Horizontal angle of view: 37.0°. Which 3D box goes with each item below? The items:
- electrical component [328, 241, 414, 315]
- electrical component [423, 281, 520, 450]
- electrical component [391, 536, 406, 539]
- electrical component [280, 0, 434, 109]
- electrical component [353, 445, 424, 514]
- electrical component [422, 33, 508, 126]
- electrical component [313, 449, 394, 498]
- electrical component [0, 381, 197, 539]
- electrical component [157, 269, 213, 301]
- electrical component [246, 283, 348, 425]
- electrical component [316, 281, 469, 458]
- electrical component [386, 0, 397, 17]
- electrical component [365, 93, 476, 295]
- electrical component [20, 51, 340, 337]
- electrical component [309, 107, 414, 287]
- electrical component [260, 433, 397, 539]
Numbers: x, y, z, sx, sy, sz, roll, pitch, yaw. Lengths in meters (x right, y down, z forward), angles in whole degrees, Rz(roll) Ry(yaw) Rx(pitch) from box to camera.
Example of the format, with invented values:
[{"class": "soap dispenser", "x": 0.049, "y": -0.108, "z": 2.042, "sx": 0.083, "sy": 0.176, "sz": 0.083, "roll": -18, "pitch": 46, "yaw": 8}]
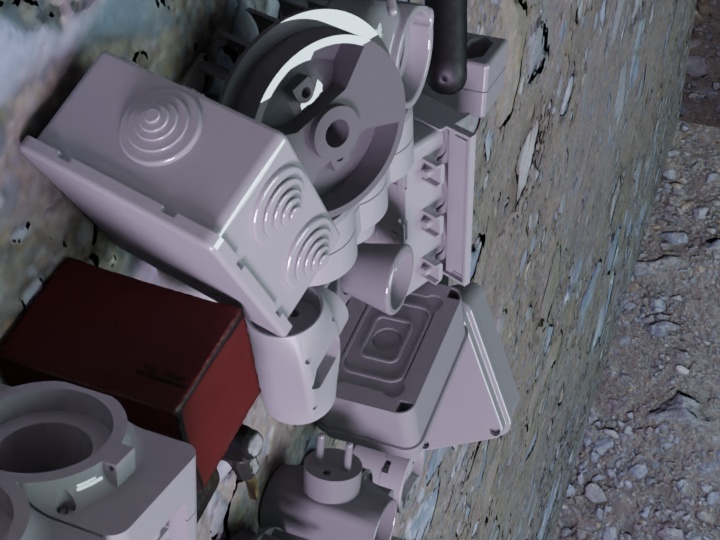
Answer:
[{"class": "electrical component", "x": 0.000, "y": 0.000, "z": 0.662, "sx": 0.045, "sy": 0.055, "sz": 0.045, "roll": 14, "pitch": 90, "yaw": -72}, {"class": "electrical component", "x": 0.068, "y": 0.075, "z": 0.826, "sx": 0.113, "sy": 0.078, "sz": 0.057, "roll": 69, "pitch": 25, "yaw": -12}, {"class": "electrical component", "x": 0.015, "y": 0.237, "z": 0.822, "sx": 0.099, "sy": 0.099, "sz": 0.064, "roll": 62, "pitch": 38, "yaw": -64}, {"class": "electrical component", "x": 0.002, "y": -0.118, "z": 0.575, "sx": 0.095, "sy": 0.059, "sz": 0.053, "roll": -30, "pitch": 131, "yaw": -65}, {"class": "electrical component", "x": 0.019, "y": 0.158, "z": 0.847, "sx": 0.055, "sy": 0.047, "sz": 0.055, "roll": 14, "pitch": 90, "yaw": -72}, {"class": "electrical component", "x": 0.061, "y": -0.119, "z": 0.737, "sx": 0.047, "sy": 0.066, "sz": 0.076, "roll": -54, "pitch": 152, "yaw": -49}, {"class": "electrical component", "x": -0.008, "y": 0.150, "z": 0.736, "sx": 0.043, "sy": 0.062, "sz": 0.043, "roll": 14, "pitch": 90, "yaw": -72}, {"class": "electrical component", "x": -0.123, "y": 0.099, "z": 0.318, "sx": 0.150, "sy": 0.089, "sz": 0.061, "roll": -47, "pitch": 146, "yaw": -56}, {"class": "electrical component", "x": -0.068, "y": 0.004, "z": 0.484, "sx": 0.062, "sy": 0.043, "sz": 0.043, "roll": 87, "pitch": 25, "yaw": -45}, {"class": "electrical component", "x": -0.031, "y": 0.035, "z": 0.615, "sx": 0.077, "sy": 0.043, "sz": 0.079, "roll": 84, "pitch": 27, "yaw": -45}, {"class": "electrical component", "x": 0.022, "y": 0.064, "z": 0.737, "sx": 0.057, "sy": 0.078, "sz": 0.113, "roll": 78, "pitch": 31, "yaw": -47}, {"class": "electrical component", "x": 0.015, "y": -0.157, "z": 0.516, "sx": 0.065, "sy": 0.047, "sz": 0.076, "roll": 126, "pitch": -37, "yaw": -53}, {"class": "electrical component", "x": 0.034, "y": -0.047, "z": 0.711, "sx": 0.063, "sy": 0.079, "sz": 0.121, "roll": -34, "pitch": 140, "yaw": -31}, {"class": "electrical component", "x": -0.061, "y": -0.028, "z": 0.398, "sx": 0.048, "sy": 0.100, "sz": 0.099, "roll": -58, "pitch": 158, "yaw": -13}, {"class": "electrical component", "x": -0.010, "y": -0.038, "z": 0.609, "sx": 0.073, "sy": 0.052, "sz": 0.138, "roll": 86, "pitch": 26, "yaw": -44}, {"class": "electrical component", "x": -0.018, "y": 0.139, "z": 0.675, "sx": 0.043, "sy": 0.077, "sz": 0.079, "roll": -41, "pitch": 141, "yaw": -59}]
